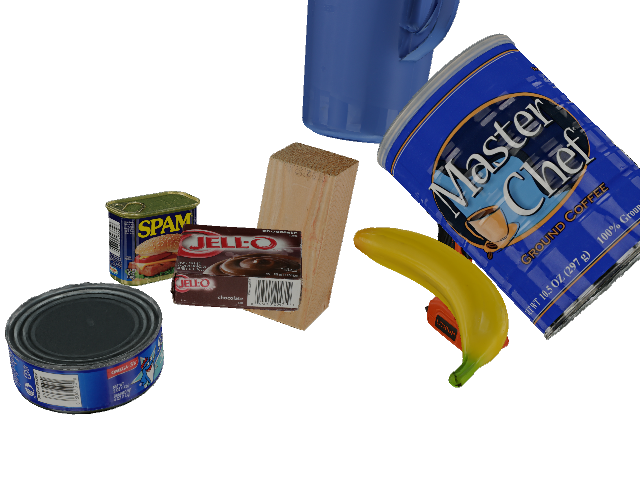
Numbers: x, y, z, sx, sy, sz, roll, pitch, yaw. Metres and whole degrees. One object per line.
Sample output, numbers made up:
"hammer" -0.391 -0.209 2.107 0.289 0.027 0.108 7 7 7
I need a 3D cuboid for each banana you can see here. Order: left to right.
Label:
"banana" 0.090 0.034 0.802 0.069 0.037 0.198 -9 32 -17

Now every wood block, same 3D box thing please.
"wood block" -0.026 -0.007 1.340 0.090 0.206 0.090 18 23 15

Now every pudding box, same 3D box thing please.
"pudding box" -0.072 0.023 0.953 0.113 0.039 0.090 5 29 -4

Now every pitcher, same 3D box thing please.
"pitcher" 0.054 -0.211 0.938 0.145 0.243 0.149 8 15 7

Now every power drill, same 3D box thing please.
"power drill" 0.160 0.023 1.122 0.057 0.188 0.185 -12 25 -19

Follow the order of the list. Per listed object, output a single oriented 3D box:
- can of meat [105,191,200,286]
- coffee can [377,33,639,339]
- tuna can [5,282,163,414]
"can of meat" -0.184 -0.003 1.176 0.101 0.084 0.058 -12 24 -39
"coffee can" 0.115 -0.030 0.597 0.102 0.140 0.103 -39 -14 -12
"tuna can" -0.131 0.059 0.599 0.086 0.034 0.086 0 29 0
